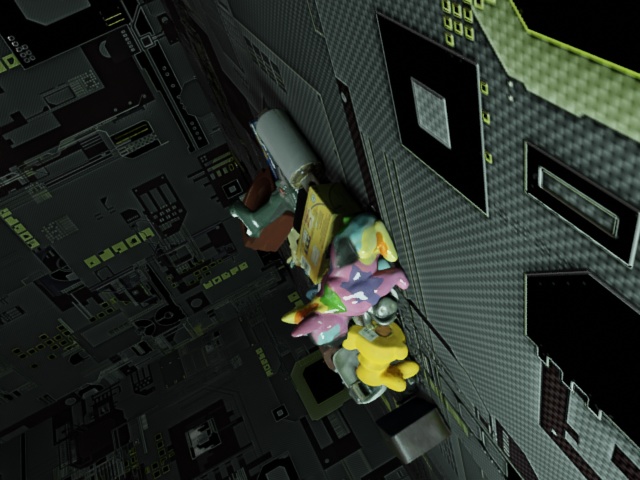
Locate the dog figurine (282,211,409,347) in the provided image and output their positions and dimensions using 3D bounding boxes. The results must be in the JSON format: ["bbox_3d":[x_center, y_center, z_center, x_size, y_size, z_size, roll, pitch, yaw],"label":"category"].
[{"bbox_3d":[0.028,0.074,0.903,0.191,0.219,0.109,64,169,-21],"label":"dog figurine"}]

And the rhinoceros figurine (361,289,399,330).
[{"bbox_3d":[0.110,0.118,1.092,0.190,0.073,0.112,-139,32,-73],"label":"rhinoceros figurine"}]

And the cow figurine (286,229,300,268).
[{"bbox_3d":[-0.064,-0.005,1.573,0.127,0.086,0.194,-79,-22,-46],"label":"cow figurine"}]

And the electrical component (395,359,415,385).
[{"bbox_3d":[0.200,0.305,1.304,0.094,0.021,0.063,56,170,40],"label":"electrical component"}]

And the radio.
[{"bbox_3d":[0.217,0.445,1.276,0.073,0.131,0.229,61,172,6],"label":"radio"}]

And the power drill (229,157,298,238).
[{"bbox_3d":[-0.118,-0.109,1.310,0.231,0.207,0.086,55,-165,-22],"label":"power drill"}]

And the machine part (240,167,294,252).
[{"bbox_3d":[-0.140,-0.083,1.489,0.087,0.201,0.201,16,-144,-31],"label":"machine part"}]

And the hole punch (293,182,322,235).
[{"bbox_3d":[0.002,-0.065,1.143,0.142,0.092,0.115,-129,44,-66],"label":"hole punch"}]

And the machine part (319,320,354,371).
[{"bbox_3d":[0.081,0.283,1.478,0.056,0.179,0.179,56,171,47],"label":"machine part"}]

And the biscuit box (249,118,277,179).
[{"bbox_3d":[-0.105,-0.213,1.335,0.202,0.063,0.059,65,173,-21],"label":"biscuit box"}]

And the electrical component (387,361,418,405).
[{"bbox_3d":[0.192,0.351,1.390,0.134,0.058,0.114,58,169,24],"label":"electrical component"}]

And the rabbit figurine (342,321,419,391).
[{"bbox_3d":[0.136,0.259,1.186,0.163,0.122,0.173,28,130,21],"label":"rabbit figurine"}]

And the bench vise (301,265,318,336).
[{"bbox_3d":[0.008,0.152,1.502,0.223,0.129,0.240,61,-149,-62],"label":"bench vise"}]

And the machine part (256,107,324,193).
[{"bbox_3d":[-0.063,-0.189,1.101,0.243,0.079,0.079,58,172,29],"label":"machine part"}]

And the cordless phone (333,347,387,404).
[{"bbox_3d":[0.080,0.323,1.281,0.146,0.089,0.184,57,-168,15],"label":"cordless phone"}]

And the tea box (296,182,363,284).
[{"bbox_3d":[0.014,-0.012,1.013,0.098,0.068,0.169,56,143,39],"label":"tea box"}]
